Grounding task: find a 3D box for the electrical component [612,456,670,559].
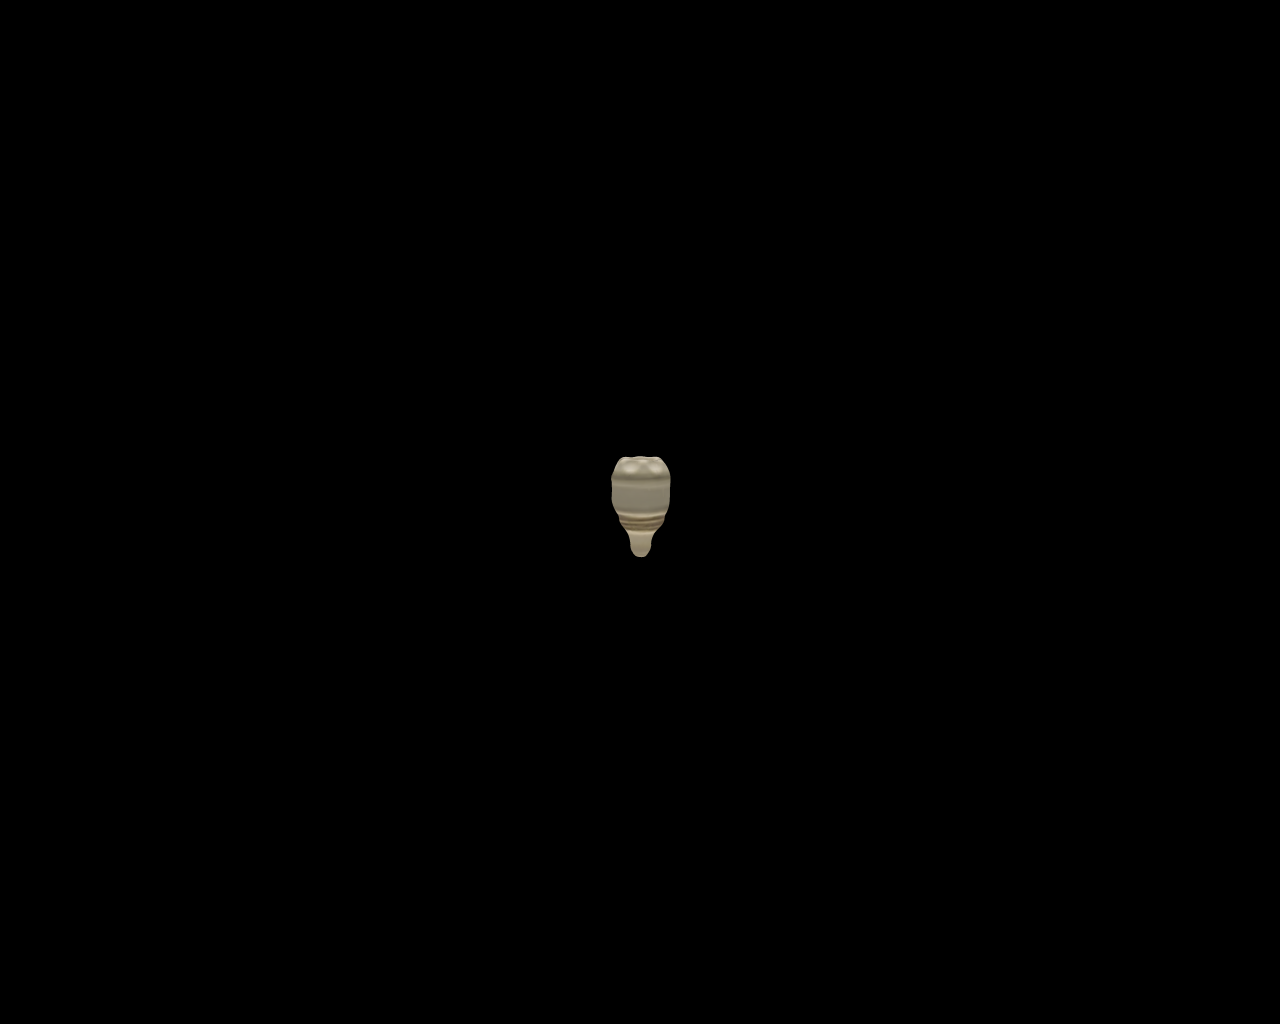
[{"bbox_3d":[0.001,-0.003,0.650,0.035,0.061,0.035,0,7,0],"label":"electrical component"}]
